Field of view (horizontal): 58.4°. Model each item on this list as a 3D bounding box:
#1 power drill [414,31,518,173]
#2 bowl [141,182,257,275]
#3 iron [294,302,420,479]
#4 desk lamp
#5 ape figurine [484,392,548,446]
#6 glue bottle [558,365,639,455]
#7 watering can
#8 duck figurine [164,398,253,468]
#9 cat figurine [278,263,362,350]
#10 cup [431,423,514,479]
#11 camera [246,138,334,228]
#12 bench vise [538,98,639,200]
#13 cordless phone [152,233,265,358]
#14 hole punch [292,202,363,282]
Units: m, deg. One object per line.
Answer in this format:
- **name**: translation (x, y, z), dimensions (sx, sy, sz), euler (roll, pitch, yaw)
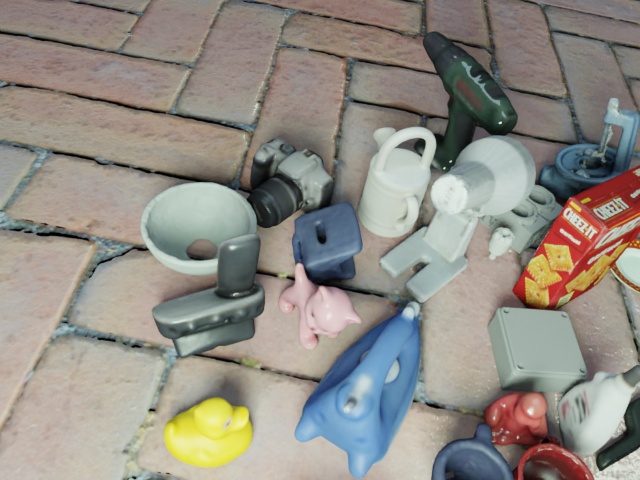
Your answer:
- **power drill**: translation (0.246, -0.237, 1.048), dimensions (0.076, 0.208, 0.229), euler (-26, 59, -29)
- **bowl**: translation (-0.179, -0.005, 0.857), dimensions (0.167, 0.075, 0.167), euler (5, 49, -6)
- **iron**: translation (0.077, 0.154, 0.722), dimensions (0.118, 0.141, 0.259), euler (28, 50, 14)
- **desk lamp**: translation (0.211, -0.040, 0.867), dimensions (0.117, 0.213, 0.204), euler (40, 54, 23)
- **ape figurine**: translation (0.257, 0.223, 0.730), dimensions (0.077, 0.092, 0.076), euler (35, 52, 19)
- **glue bottle**: translation (0.352, 0.201, 0.713), dimensions (0.037, 0.173, 0.078), euler (7, 49, -4)
- **watering can**: translation (0.122, -0.108, 0.923), dimensions (0.101, 0.194, 0.172), euler (-24, 58, -27)
- **duck figurine**: translation (-0.129, 0.215, 0.668), dimensions (0.105, 0.086, 0.077), euler (0, 50, -11)
- **cat figurine**: translation (-0.001, 0.086, 0.782), dimensions (0.067, 0.118, 0.127), euler (-21, 56, -26)
- **cup**: translation (0.168, 0.278, 0.663), dimensions (0.091, 0.095, 0.118), euler (21, 49, 8)
- **camera**: translation (-0.066, -0.093, 0.936), dimensions (0.143, 0.101, 0.137), euler (36, 53, 20)
- **bench vise**: translation (0.520, -0.139, 1.006), dimensions (0.207, 0.220, 0.121), euler (14, 49, 2)
- **cordless phone**: translation (-0.142, 0.059, 0.735), dimensions (0.148, 0.185, 0.094), euler (-17, 55, -23)
- **hole punch**: translation (0.008, 0.003, 0.874), dimensions (0.101, 0.091, 0.108), euler (-2, 50, -12)
